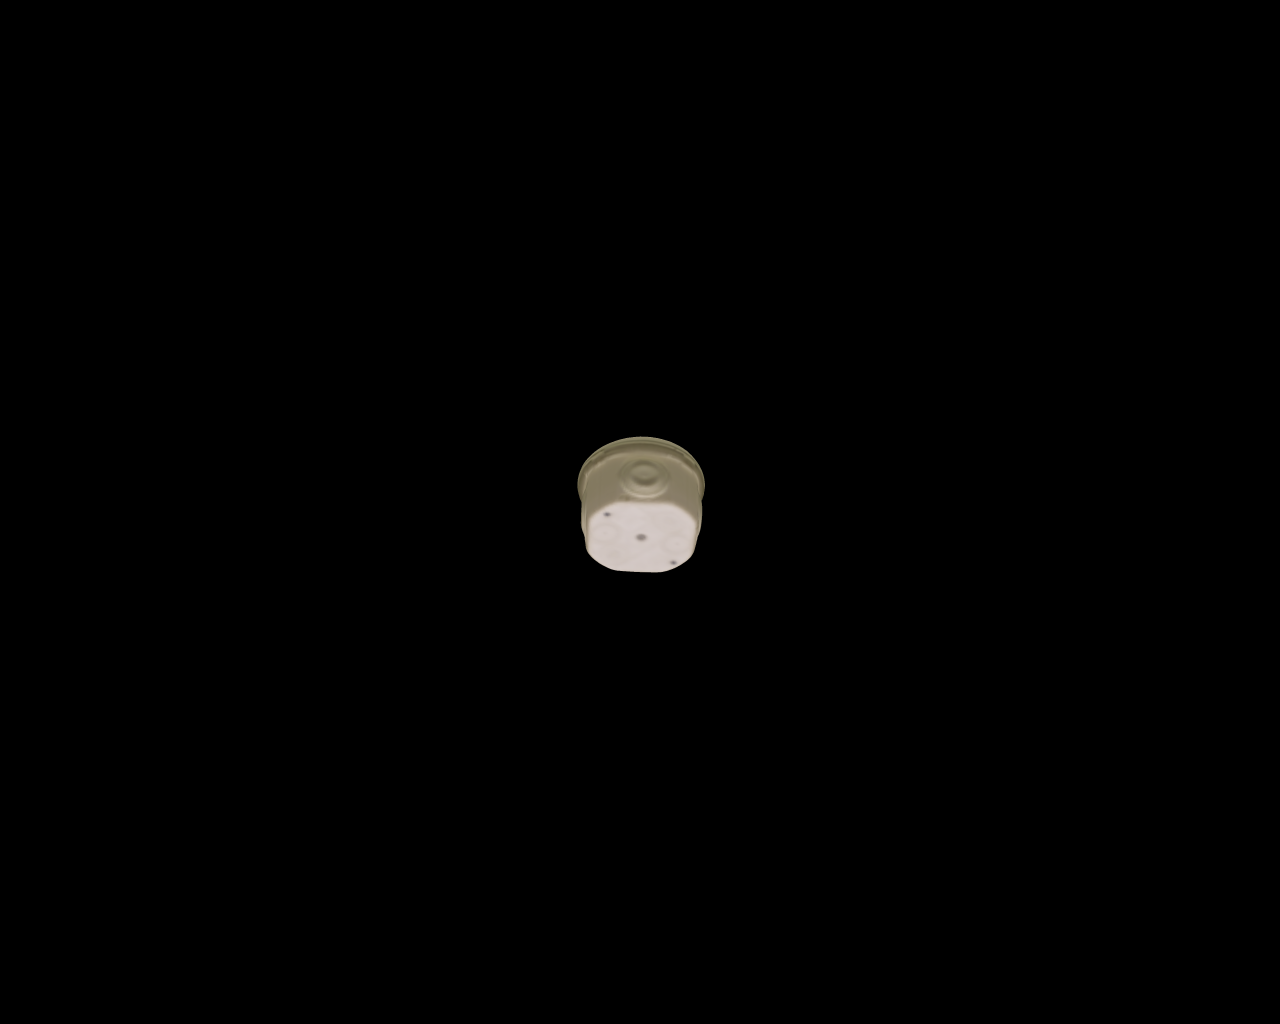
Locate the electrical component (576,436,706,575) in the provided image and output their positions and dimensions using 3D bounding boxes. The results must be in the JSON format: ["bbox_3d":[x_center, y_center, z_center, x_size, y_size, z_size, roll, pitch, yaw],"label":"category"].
[{"bbox_3d":[0.001,-0.003,0.650,0.080,0.051,0.080,0,-43,0],"label":"electrical component"}]
